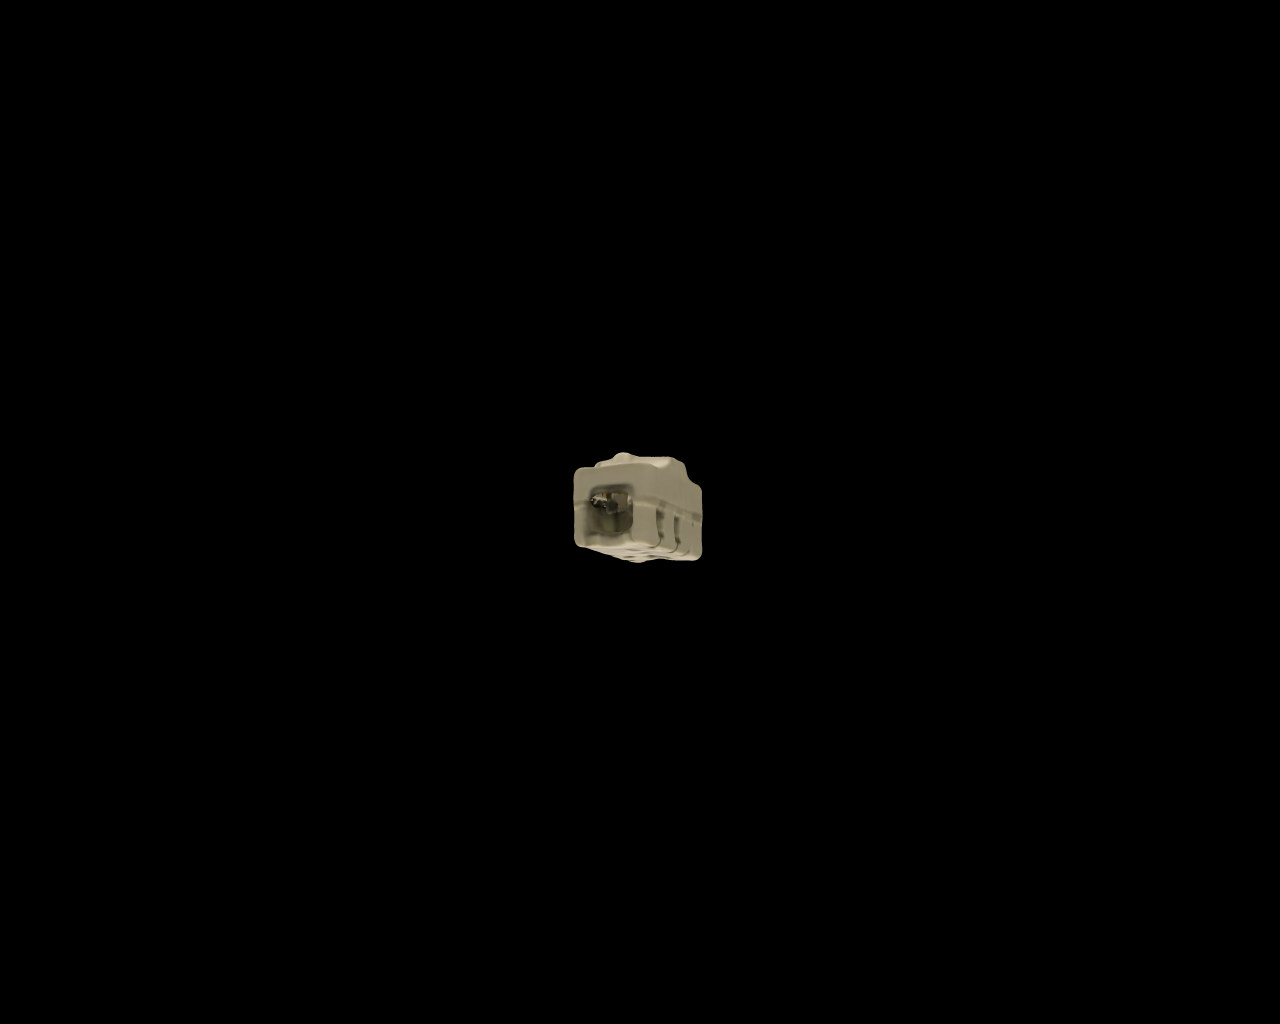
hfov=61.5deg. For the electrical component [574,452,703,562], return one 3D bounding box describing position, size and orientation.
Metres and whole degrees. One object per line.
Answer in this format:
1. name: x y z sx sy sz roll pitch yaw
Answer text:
1. electrical component: 0.001 -0.003 0.650 0.050 0.055 0.089 -4 -10 23
